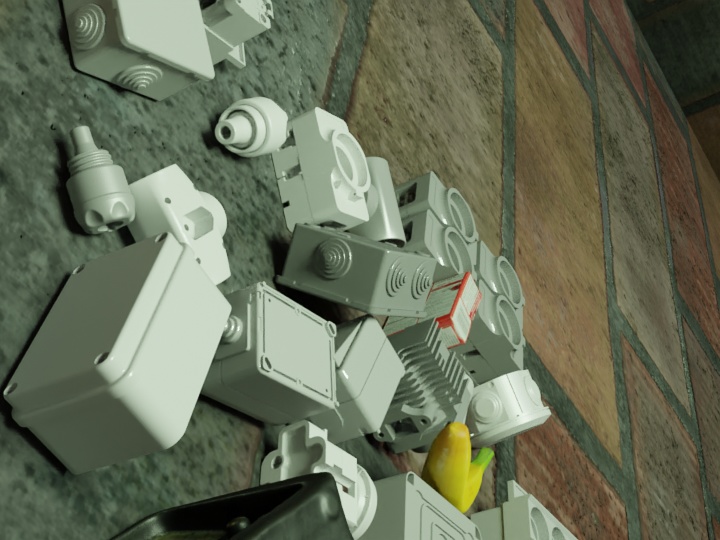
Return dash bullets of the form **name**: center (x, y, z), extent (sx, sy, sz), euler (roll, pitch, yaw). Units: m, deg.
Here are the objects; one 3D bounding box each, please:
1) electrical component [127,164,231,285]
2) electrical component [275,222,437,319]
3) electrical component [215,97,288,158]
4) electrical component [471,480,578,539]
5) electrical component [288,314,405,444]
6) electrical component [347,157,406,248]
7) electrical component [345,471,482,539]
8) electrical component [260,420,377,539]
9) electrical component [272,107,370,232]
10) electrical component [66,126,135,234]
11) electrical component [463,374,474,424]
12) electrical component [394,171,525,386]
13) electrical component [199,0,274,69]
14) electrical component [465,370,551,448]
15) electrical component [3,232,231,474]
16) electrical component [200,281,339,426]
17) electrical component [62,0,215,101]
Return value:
- **electrical component**: center (-0.110, -0.027, 0.679), extent (0.077, 0.043, 0.079), euler (65, 27, -8)
- **electrical component**: center (0.000, 0.000, 0.805), extent (0.100, 0.100, 0.048), euler (8, 98, -61)
- **electrical component**: center (-0.083, -0.104, 0.789), extent (0.062, 0.043, 0.043), euler (-27, 95, -63)
- **electrical component**: center (0.150, 0.249, 0.943), extent (0.121, 0.063, 0.078), euler (46, 34, -38)
- **electrical component**: center (-0.014, 0.073, 0.765), extent (0.061, 0.062, 0.096), euler (59, 27, -18)
- **electrical component**: center (0.001, -0.057, 0.914), extent (0.079, 0.043, 0.077), euler (18, 55, -57)
- **electrical component**: center (0.037, 0.204, 0.769), extent (0.113, 0.057, 0.078), euler (45, 35, -39)
- **electrical component**: center (-0.026, 0.144, 0.695), extent (0.057, 0.058, 0.078), euler (39, 38, -40)
- **electrical component**: center (-0.030, -0.077, 0.855), extent (0.050, 0.056, 0.089), euler (16, 56, -58)
- **electrical component**: center (-0.154, -0.054, 0.625), extent (0.035, 0.035, 0.061), euler (-3, 71, -63)
- **electrical component**: center (0.076, 0.115, 0.932), extent (0.040, 0.040, 0.046), euler (51, 36, -32)
- **electrical component**: center (0.093, 0.009, 1.019), extent (0.186, 0.060, 0.105), euler (50, 31, -33)
- **electrical component**: center (-0.103, -0.189, 0.792), extent (0.081, 0.064, 0.042), euler (29, 47, -53)
- **electrical component**: center (0.128, 0.127, 0.978), extent (0.080, 0.080, 0.051), euler (4, 62, -62)
- **electrical component**: center (-0.124, 0.041, 0.562), extent (0.057, 0.078, 0.113), euler (56, 29, -30)
- **electrical component**: center (-0.065, 0.054, 0.682), extent (0.096, 0.061, 0.061), euler (35, 43, -47)
- **electrical component**: center (-0.148, -0.166, 0.705), extent (0.100, 0.048, 0.099), euler (13, 59, -59)
